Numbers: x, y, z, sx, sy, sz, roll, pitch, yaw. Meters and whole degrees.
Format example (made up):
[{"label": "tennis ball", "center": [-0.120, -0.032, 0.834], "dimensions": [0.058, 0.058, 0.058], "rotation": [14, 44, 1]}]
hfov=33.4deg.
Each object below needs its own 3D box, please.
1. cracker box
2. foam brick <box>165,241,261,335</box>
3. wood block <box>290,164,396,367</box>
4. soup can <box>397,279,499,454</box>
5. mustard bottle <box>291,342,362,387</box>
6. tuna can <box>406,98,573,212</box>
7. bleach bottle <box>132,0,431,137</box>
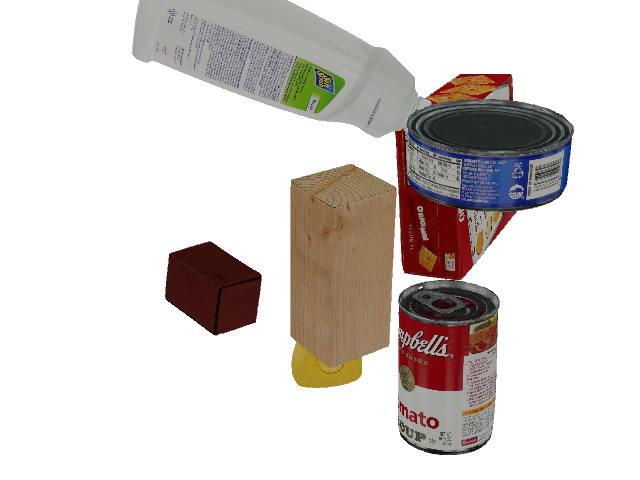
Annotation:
[{"label": "cracker box", "center": [0.146, -0.074, 1.124], "dimensions": [0.072, 0.164, 0.213], "rotation": [4, 22, 25]}, {"label": "foam brick", "center": [-0.101, 0.044, 0.993], "dimensions": [0.052, 0.051, 0.078], "rotation": [-16, 35, -41]}, {"label": "wood block", "center": [0.024, 0.029, 1.237], "dimensions": [0.090, 0.206, 0.090], "rotation": [-17, 31, -31]}, {"label": "soup can", "center": [0.087, 0.087, 0.734], "dimensions": [0.068, 0.102, 0.068], "rotation": [-1, 21, 0]}, {"label": "mustard bottle", "center": [0.009, 0.103, 1.450], "dimensions": [0.096, 0.192, 0.058], "rotation": [-5, 21, -12]}, {"label": "tuna can", "center": [0.088, -0.046, 0.560], "dimensions": [0.086, 0.034, 0.086], "rotation": [0, 25, 0]}, {"label": "bleach bottle", "center": [-0.025, -0.143, 0.870], "dimensions": [0.251, 0.068, 0.103], "rotation": [25, -33, 0]}]
